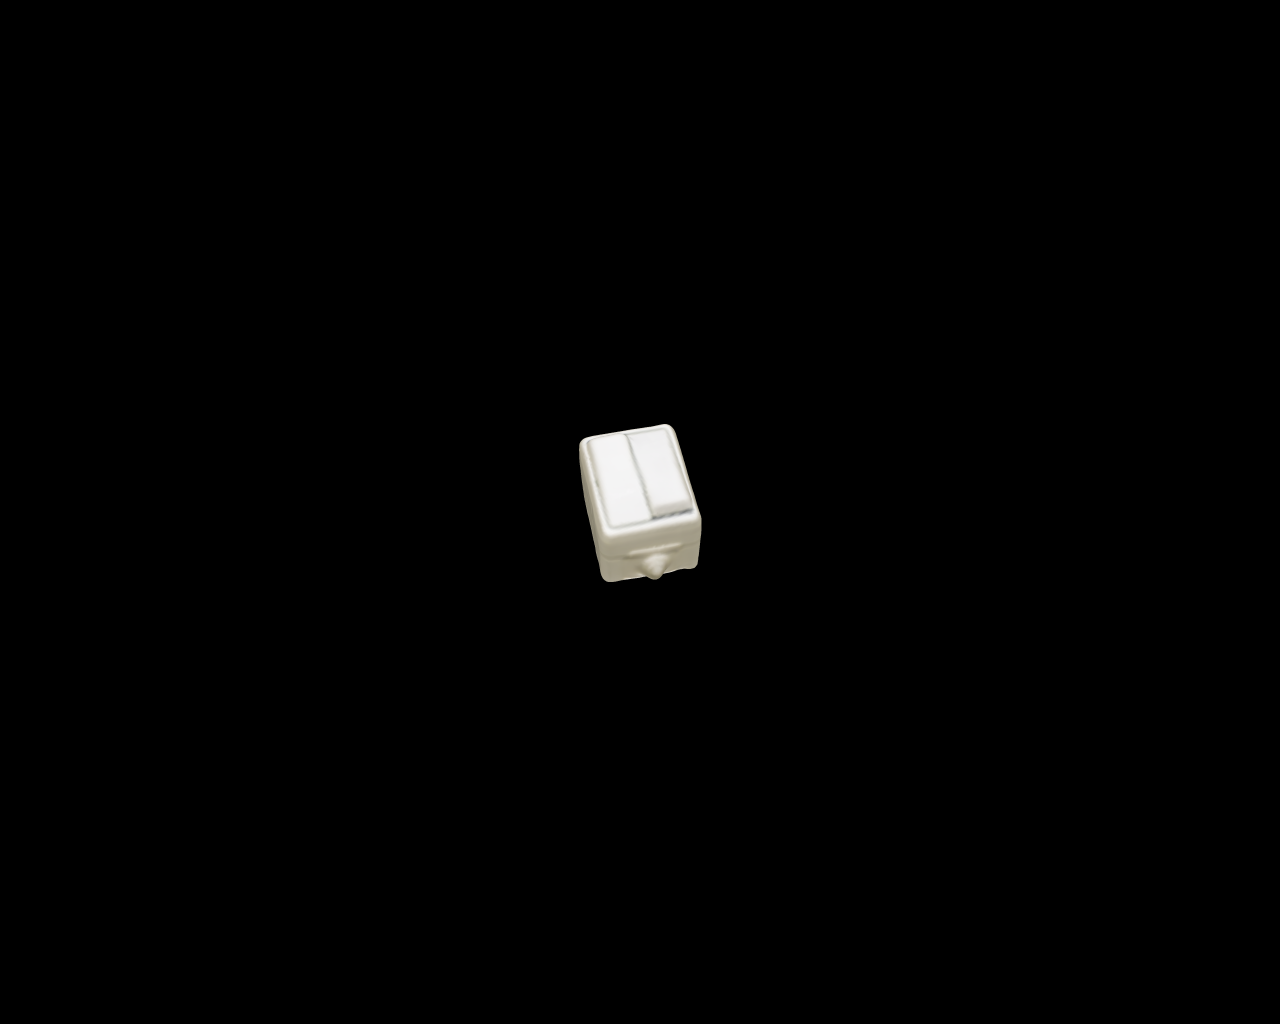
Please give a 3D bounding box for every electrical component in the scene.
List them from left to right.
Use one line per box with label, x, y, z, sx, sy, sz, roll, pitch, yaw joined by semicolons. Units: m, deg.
electrical component;0.001;-0.003;0.650;0.062;0.096;0.061;-9;-36;-7
